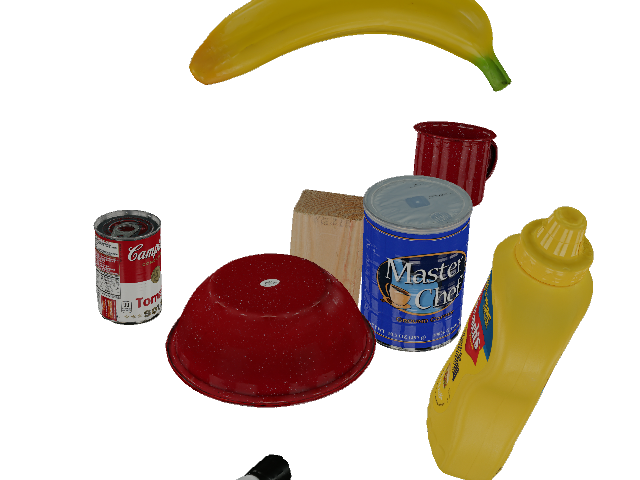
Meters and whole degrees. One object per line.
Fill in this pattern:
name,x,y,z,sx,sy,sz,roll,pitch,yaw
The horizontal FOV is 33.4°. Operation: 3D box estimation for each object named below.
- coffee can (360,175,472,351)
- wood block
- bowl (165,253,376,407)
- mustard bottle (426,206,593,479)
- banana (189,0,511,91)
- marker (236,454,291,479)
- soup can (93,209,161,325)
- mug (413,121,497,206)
coffee can,0.091,0.022,1.036,0.103,0.140,0.103,0,32,0
wood block,0.006,0.048,1.399,0.090,0.206,0.090,8,23,6
bowl,-0.038,0.055,0.809,0.162,0.055,0.162,0,29,0
mustard bottle,0.114,0.054,0.626,0.058,0.192,0.096,17,44,1
banana,0.021,-0.125,0.623,0.197,0.069,0.037,-2,-15,-15
marker,-0.052,0.136,0.524,0.020,0.020,0.120,0,15,33
soup can,-0.199,0.028,1.108,0.068,0.102,0.068,2,26,-1
mug,0.157,-0.087,1.217,0.117,0.081,0.093,-10,23,-39
